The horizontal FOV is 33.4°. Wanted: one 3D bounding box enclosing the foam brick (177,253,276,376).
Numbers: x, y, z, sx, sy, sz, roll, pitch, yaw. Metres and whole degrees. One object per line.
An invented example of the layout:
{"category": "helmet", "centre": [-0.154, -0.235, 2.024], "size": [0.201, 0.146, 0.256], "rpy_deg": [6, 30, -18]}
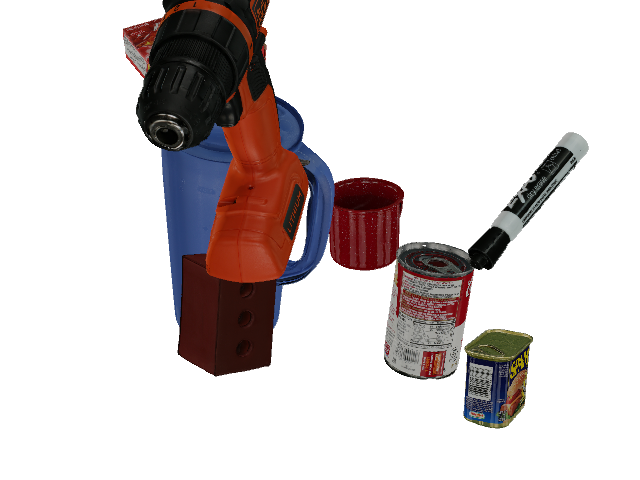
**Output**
{"category": "foam brick", "centre": [-0.068, 0.051, 0.780], "size": [0.052, 0.078, 0.051], "rpy_deg": [-6, 16, -38]}

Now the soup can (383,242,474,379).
{"category": "soup can", "centre": [0.093, 0.061, 0.923], "size": [0.068, 0.102, 0.068], "rpy_deg": [5, 22, -2]}

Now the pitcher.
{"category": "pitcher", "centre": [-0.079, -0.012, 1.029], "size": [0.144, 0.243, 0.149], "rpy_deg": [-8, 39, -16]}

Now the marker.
{"category": "marker", "centre": [0.135, -0.025, 0.695], "size": [0.121, 0.020, 0.020], "rpy_deg": [-47, 23, -23]}

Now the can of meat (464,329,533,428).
{"category": "can of meat", "centre": [0.198, 0.154, 1.197], "size": [0.058, 0.084, 0.101], "rpy_deg": [8, 14, 26]}

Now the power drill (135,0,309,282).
{"category": "power drill", "centre": [-0.052, -0.065, 0.626], "size": [0.057, 0.188, 0.184], "rpy_deg": [4, 45, 11]}

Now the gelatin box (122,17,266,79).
{"category": "gelatin box", "centre": [-0.096, -0.145, 0.814], "size": [0.089, 0.030, 0.073], "rpy_deg": [-21, 47, -21]}

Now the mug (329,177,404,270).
{"category": "mug", "centre": [0.058, -0.023, 1.251], "size": [0.093, 0.081, 0.117], "rpy_deg": [18, 33, 33]}
